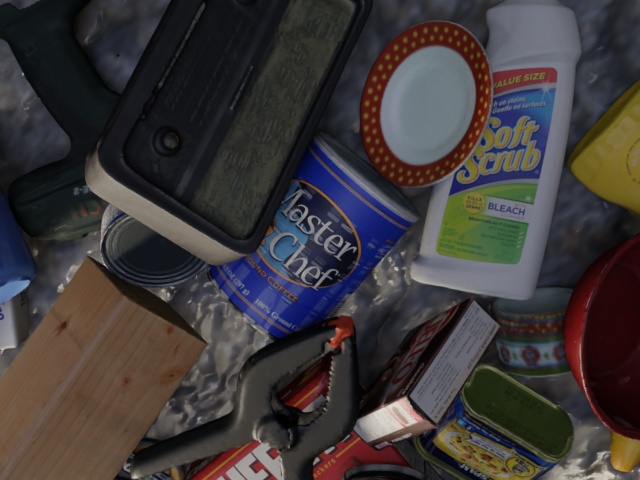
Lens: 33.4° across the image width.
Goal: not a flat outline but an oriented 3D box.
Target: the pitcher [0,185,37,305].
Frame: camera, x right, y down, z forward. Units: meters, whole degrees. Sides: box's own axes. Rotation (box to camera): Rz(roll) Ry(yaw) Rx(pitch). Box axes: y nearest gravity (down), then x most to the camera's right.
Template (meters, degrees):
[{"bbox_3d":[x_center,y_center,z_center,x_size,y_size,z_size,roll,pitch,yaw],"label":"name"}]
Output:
[{"bbox_3d":[-0.324,-0.051,0.817,0.145,0.149,0.243,-27,86,-15],"label":"pitcher"}]

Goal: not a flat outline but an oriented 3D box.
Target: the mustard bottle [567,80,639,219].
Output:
[{"bbox_3d":[0.292,-0.031,0.825,0.191,0.058,0.096,40,101,-3],"label":"mustard bottle"}]

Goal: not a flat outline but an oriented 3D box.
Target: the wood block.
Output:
[{"bbox_3d":[-0.195,0.130,0.839,0.090,0.091,0.206,36,89,-37],"label":"wood block"}]

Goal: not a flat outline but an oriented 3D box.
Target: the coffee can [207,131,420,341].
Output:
[{"bbox_3d":[-0.005,0.001,0.831,0.103,0.102,0.140,39,100,-3],"label":"coffee can"}]

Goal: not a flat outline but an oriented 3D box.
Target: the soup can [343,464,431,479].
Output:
[{"bbox_3d":[0.048,0.229,0.809,0.068,0.068,0.102,4,98,4],"label":"soup can"}]

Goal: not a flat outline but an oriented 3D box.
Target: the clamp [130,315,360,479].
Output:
[{"bbox_3d":[-0.025,0.151,0.810,0.164,0.036,0.210,37,108,-6],"label":"clamp"}]

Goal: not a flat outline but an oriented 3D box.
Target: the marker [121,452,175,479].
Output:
[{"bbox_3d":[-0.168,0.183,0.901,0.121,0.020,0.020,31,100,12],"label":"marker"}]

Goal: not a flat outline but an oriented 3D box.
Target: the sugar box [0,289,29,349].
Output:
[{"bbox_3d":[-0.338,0.048,0.894,0.176,0.048,0.093,-4,99,1],"label":"sugar box"}]

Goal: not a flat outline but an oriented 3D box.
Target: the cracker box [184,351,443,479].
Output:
[{"bbox_3d":[0.015,0.228,0.883,0.164,0.072,0.213,-40,94,9],"label":"cracker box"}]

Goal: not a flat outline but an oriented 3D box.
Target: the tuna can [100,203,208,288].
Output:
[{"bbox_3d":[-0.126,-0.004,0.822,0.086,0.034,0.086,-5,135,-5],"label":"tuna can"}]

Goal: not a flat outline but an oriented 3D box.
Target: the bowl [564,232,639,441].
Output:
[{"bbox_3d":[0.235,0.064,0.799,0.161,0.055,0.162,-5,101,-31],"label":"bowl"}]

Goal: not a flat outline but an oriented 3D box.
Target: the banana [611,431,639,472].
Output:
[{"bbox_3d":[0.295,0.101,0.847,0.198,0.070,0.037,-42,138,15],"label":"banana"}]

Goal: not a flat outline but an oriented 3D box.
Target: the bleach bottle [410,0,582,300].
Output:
[{"bbox_3d":[0.140,-0.085,0.827,0.103,0.068,0.251,10,96,12],"label":"bleach bottle"}]

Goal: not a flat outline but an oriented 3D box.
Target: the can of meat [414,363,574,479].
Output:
[{"bbox_3d":[0.139,0.154,0.848,0.102,0.057,0.084,31,139,-1],"label":"can of meat"}]

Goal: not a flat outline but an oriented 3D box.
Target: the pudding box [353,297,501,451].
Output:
[{"bbox_3d":[0.080,0.104,0.823,0.039,0.113,0.090,42,144,-6],"label":"pudding box"}]

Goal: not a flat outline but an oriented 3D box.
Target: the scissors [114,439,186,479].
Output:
[{"bbox_3d":[-0.100,0.238,0.921,0.202,0.016,0.096,21,100,1],"label":"scissors"}]
